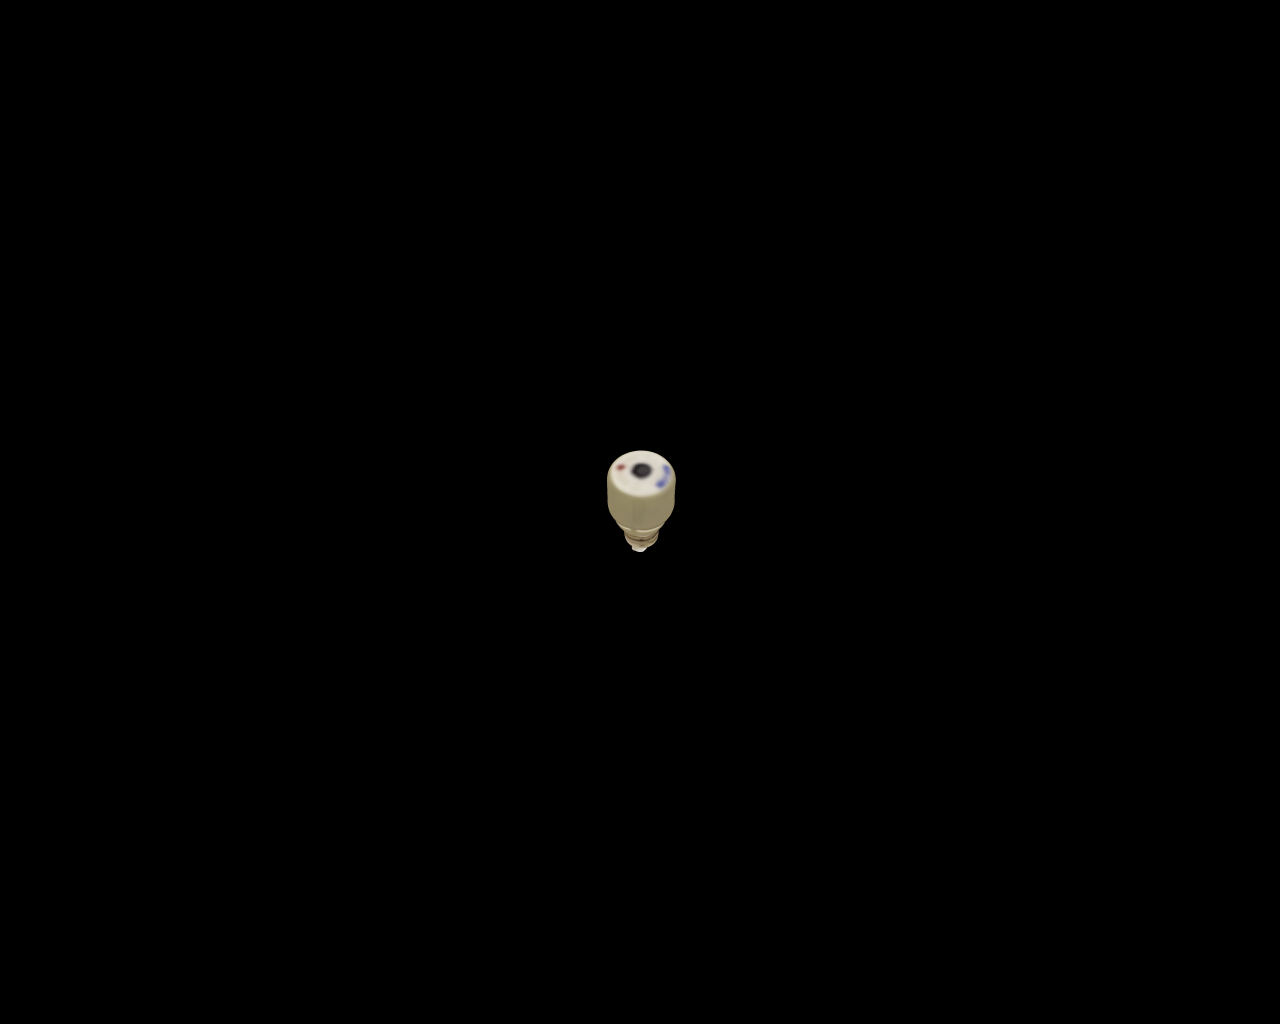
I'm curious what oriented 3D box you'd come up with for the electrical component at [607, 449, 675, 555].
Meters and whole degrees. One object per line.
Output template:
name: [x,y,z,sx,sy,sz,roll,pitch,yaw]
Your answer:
electrical component: [0.001,-0.003,0.650,0.040,0.040,0.078,0,-40,0]
